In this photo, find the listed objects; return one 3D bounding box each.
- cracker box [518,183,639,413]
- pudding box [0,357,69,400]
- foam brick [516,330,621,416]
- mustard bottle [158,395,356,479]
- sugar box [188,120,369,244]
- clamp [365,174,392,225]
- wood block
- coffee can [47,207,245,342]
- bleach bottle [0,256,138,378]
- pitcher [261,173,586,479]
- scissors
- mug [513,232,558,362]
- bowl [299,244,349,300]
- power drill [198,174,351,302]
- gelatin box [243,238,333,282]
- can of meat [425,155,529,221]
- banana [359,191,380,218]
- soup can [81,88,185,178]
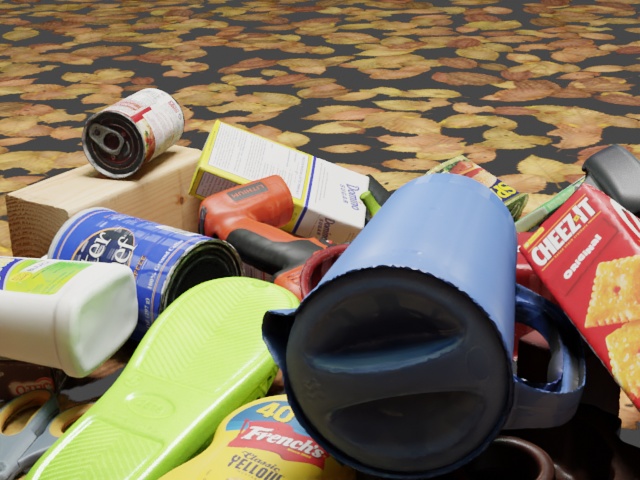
[{"bbox_3d":[0.235,0.074,0.648,0.164,0.072,0.214,31,20,-32],"label":"cracker box"},{"bbox_3d":[-0.255,0.092,0.862,0.113,0.039,0.090,1,21,4],"label":"pudding box"},{"bbox_3d":[0.173,0.102,0.745,0.051,0.078,0.053,-20,28,-35],"label":"foam brick"},{"bbox_3d":[-0.028,0.147,0.673,0.096,0.058,0.191,19,27,20],"label":"mustard bottle"},{"bbox_3d":[-0.039,-0.055,1.096,0.176,0.048,0.093,23,38,-10],"label":"sugar box"},{"bbox_3d":[0.098,-0.029,1.134,0.120,0.039,0.171,-4,28,6],"label":"clamp"},{"bbox_3d":[-0.208,-0.027,1.088,0.090,0.091,0.205,13,26,31],"label":"wood block"},{"bbox_3d":[-0.149,0.035,0.908,0.141,0.103,0.102,14,27,34],"label":"coffee can"},{"bbox_3d":[-0.275,0.048,0.836,0.251,0.068,0.102,5,21,18],"label":"bleach bottle"},{"bbox_3d":[0.078,0.042,0.696,0.145,0.149,0.242,-31,9,23],"label":"pitcher"},{"bbox_3d":[-0.198,0.156,0.725,0.096,0.016,0.201,-2,22,0],"label":"scissors"},{"bbox_3d":[0.179,0.045,0.881,0.117,0.081,0.093,4,22,15],"label":"mug"},{"bbox_3d":[0.055,0.069,0.830,0.162,0.055,0.162,13,31,-8],"label":"bowl"},{"bbox_3d":[-0.006,0.001,0.964,0.184,0.057,0.188,-21,35,-35],"label":"power drill"},{"bbox_3d":[-0.038,0.023,1.026,0.089,0.030,0.073,6,23,13],"label":"gelatin box"},{"bbox_3d":[0.149,-0.037,1.082,0.084,0.057,0.101,36,34,22],"label":"can of meat"},{"bbox_3d":[0.120,0.014,0.991,0.198,0.069,0.037,21,61,29],"label":"banana"},{"bbox_3d":[-0.186,-0.110,1.077,0.068,0.068,0.102,5,22,16],"label":"soup can"}]
